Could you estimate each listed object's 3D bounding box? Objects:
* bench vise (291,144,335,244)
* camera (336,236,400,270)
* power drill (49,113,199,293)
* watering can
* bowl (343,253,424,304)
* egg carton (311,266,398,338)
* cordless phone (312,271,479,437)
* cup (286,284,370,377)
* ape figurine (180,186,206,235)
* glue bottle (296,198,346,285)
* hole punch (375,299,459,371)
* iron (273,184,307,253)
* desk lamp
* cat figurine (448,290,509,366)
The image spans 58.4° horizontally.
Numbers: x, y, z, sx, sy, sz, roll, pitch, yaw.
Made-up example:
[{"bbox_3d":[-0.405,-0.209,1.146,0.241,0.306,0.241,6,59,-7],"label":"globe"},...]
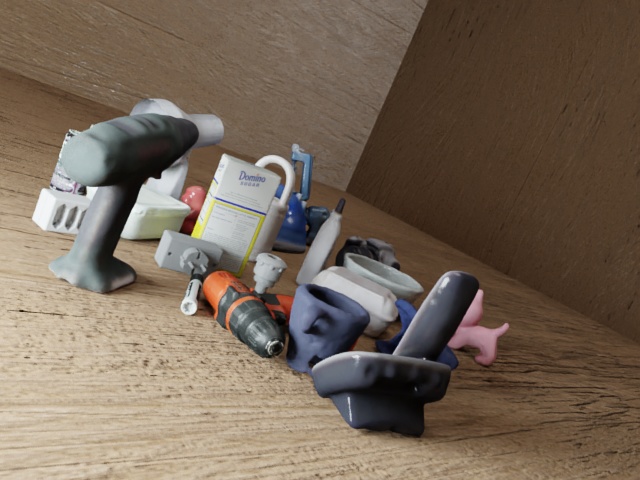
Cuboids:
[{"bbox_3d":[-0.049,-0.116,1.429,0.208,0.220,0.121,19,10,-28],"label":"bench vise"},{"bbox_3d":[0.093,0.038,1.283,0.137,0.101,0.142,14,13,-47],"label":"camera"},{"bbox_3d":[-0.227,-0.052,0.667,0.075,0.208,0.230,24,9,5],"label":"power drill"},{"bbox_3d":[-0.110,-0.063,1.061,0.101,0.194,0.173,24,9,3],"label":"watering can"},{"bbox_3d":[0.110,0.092,1.103,0.167,0.075,0.167,23,9,-4],"label":"bowl"},{"bbox_3d":[0.058,0.099,0.948,0.150,0.069,0.107,25,9,11],"label":"egg carton"},{"bbox_3d":[0.088,0.107,0.617,0.148,0.185,0.093,16,12,-39],"label":"cordless phone"},{"bbox_3d":[-0.004,0.110,0.651,0.091,0.095,0.118,26,10,18],"label":"cup"},{"bbox_3d":[-0.233,-0.055,1.030,0.076,0.092,0.078,23,9,-4],"label":"ape figurine"},{"bbox_3d":[0.010,0.004,1.043,0.037,0.173,0.078,25,9,7],"label":"glue bottle"},{"bbox_3d":[0.147,0.147,0.831,0.101,0.091,0.108,21,10,-18],"label":"hole punch"},{"bbox_3d":[-0.106,-0.063,1.234,0.259,0.141,0.118,16,12,-40],"label":"iron"},{"bbox_3d":[-0.272,-0.149,1.083,0.117,0.213,0.204,28,10,26],"label":"desk lamp"},{"bbox_3d":[0.283,0.152,1.056,0.127,0.118,0.067,27,10,18],"label":"cat figurine"}]
